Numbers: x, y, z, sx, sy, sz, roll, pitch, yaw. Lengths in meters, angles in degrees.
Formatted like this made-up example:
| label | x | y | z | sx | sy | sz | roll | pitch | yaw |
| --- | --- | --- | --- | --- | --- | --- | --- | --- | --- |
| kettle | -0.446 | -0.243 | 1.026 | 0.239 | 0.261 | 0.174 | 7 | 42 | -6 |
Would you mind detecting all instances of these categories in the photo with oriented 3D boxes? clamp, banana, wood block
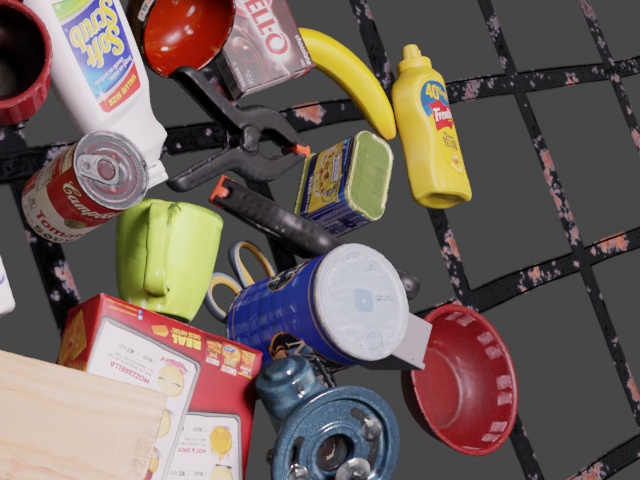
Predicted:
| label | x | y | z | sx | sy | sz | roll | pitch | yaw |
| --- | --- | --- | --- | --- | --- | --- | --- | --- | --- |
| clamp | -0.082 | -0.108 | 1.052 | 0.171 | 0.039 | 0.120 | -5 | 97 | -45 |
| banana | 0.015 | -0.182 | 1.179 | 0.197 | 0.037 | 0.069 | 27 | 87 | -28 |
| wood block | -0.220 | 0.135 | 0.746 | 0.206 | 0.091 | 0.090 | 15 | 61 | -5 |
| clamp | -0.007 | 0.001 | 1.023 | 0.209 | 0.165 | 0.036 | 30 | 83 | -20 |

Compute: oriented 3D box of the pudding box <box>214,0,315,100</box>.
| label | x | y | z | sx | sy | sz | roll | pitch | yaw |
| --- | --- | --- | --- | --- | --- | --- | --- | --- | --- |
| pudding box | -0.069 | -0.210 | 1.094 | 0.089 | 0.039 | 0.113 | -24 | 91 | -24 |

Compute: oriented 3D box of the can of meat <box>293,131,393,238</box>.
| label | x | y | z | sx | sy | sz | roll | pitch | yaw |
| --- | --- | --- | --- | --- | --- | --- | --- | --- | --- |
| can of meat | 0.025 | -0.055 | 1.100 | 0.057 | 0.084 | 0.102 | 30 | 55 | -30 |

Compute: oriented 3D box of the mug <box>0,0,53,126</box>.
| label | x | y | z | sx | sy | sz | roll | pitch | yaw |
| --- | --- | --- | --- | --- | --- | --- | --- | --- | --- |
| mug | -0.261 | -0.152 | 0.868 | 0.093 | 0.081 | 0.117 | 10 | 79 | -9 |

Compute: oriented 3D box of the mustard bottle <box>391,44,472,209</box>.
| label | x | y | z | sx | sy | sz | roll | pitch | yaw |
| --- | --- | --- | --- | --- | --- | --- | --- | --- | --- |
| mustard bottle | 0.122 | -0.135 | 1.233 | 0.096 | 0.058 | 0.191 | 9 | 66 | -55 |

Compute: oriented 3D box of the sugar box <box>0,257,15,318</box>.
| label | x | y | z | sx | sy | sz | roll | pitch | yaw |
| --- | --- | --- | --- | --- | --- | --- | --- | --- | --- |
| sugar box | -0.306 | -0.015 | 0.821 | 0.093 | 0.048 | 0.176 | -16 | 83 | -43 |

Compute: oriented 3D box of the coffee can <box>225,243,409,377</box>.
| label | x | y | z | sx | sy | sz | roll | pitch | yaw |
| --- | --- | --- | --- | --- | --- | --- | --- | --- | --- |
| coffee can | -0.004 | 0.071 | 0.961 | 0.102 | 0.141 | 0.103 | 15 | 65 | -35 |

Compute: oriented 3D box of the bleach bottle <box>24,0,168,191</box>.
| label | x | y | z | sx | sy | sz | roll | pitch | yaw |
| --- | --- | --- | --- | --- | --- | --- | --- | --- | --- |
| bleach bottle | -0.202 | -0.164 | 0.961 | 0.102 | 0.068 | 0.251 | -33 | 98 | -42 |

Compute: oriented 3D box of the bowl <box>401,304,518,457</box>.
| label | x | y | z | sx | sy | sz | roll | pitch | yaw |
| --- | --- | --- | --- | --- | --- | --- | --- | --- | --- |
| bowl | 0.138 | 0.153 | 1.136 | 0.161 | 0.055 | 0.162 | 17 | 63 | -36 |

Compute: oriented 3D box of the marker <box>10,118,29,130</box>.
| label | x | y | z | sx | sy | sz | roll | pitch | yaw |
| --- | --- | --- | --- | --- | --- | --- | --- | --- | --- |
| marker | -0.277 | -0.152 | 0.919 | 0.020 | 0.020 | 0.121 | -16 | 84 | -44 |

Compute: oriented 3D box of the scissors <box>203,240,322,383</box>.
| label | x | y | z | sx | sy | sz | roll | pitch | yaw |
| --- | --- | --- | --- | --- | --- | --- | --- | --- | --- |
| scissors | -0.050 | 0.098 | 1.021 | 0.096 | 0.016 | 0.202 | -22 | 88 | -42 |

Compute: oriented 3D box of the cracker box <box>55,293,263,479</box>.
| label | x | y | z | sx | sy | sz | roll | pitch | yaw |
| --- | --- | --- | --- | --- | --- | --- | --- | --- | --- |
| cracker box | -0.144 | 0.172 | 0.872 | 0.164 | 0.072 | 0.213 | 24 | 60 | -31 |

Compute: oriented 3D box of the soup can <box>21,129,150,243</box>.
| label | x | y | z | sx | sy | sz | roll | pitch | yaw |
| --- | --- | --- | --- | --- | --- | --- | --- | --- | --- |
| soup can | -0.197 | -0.042 | 0.887 | 0.068 | 0.102 | 0.068 | 17 | 63 | -36 |
